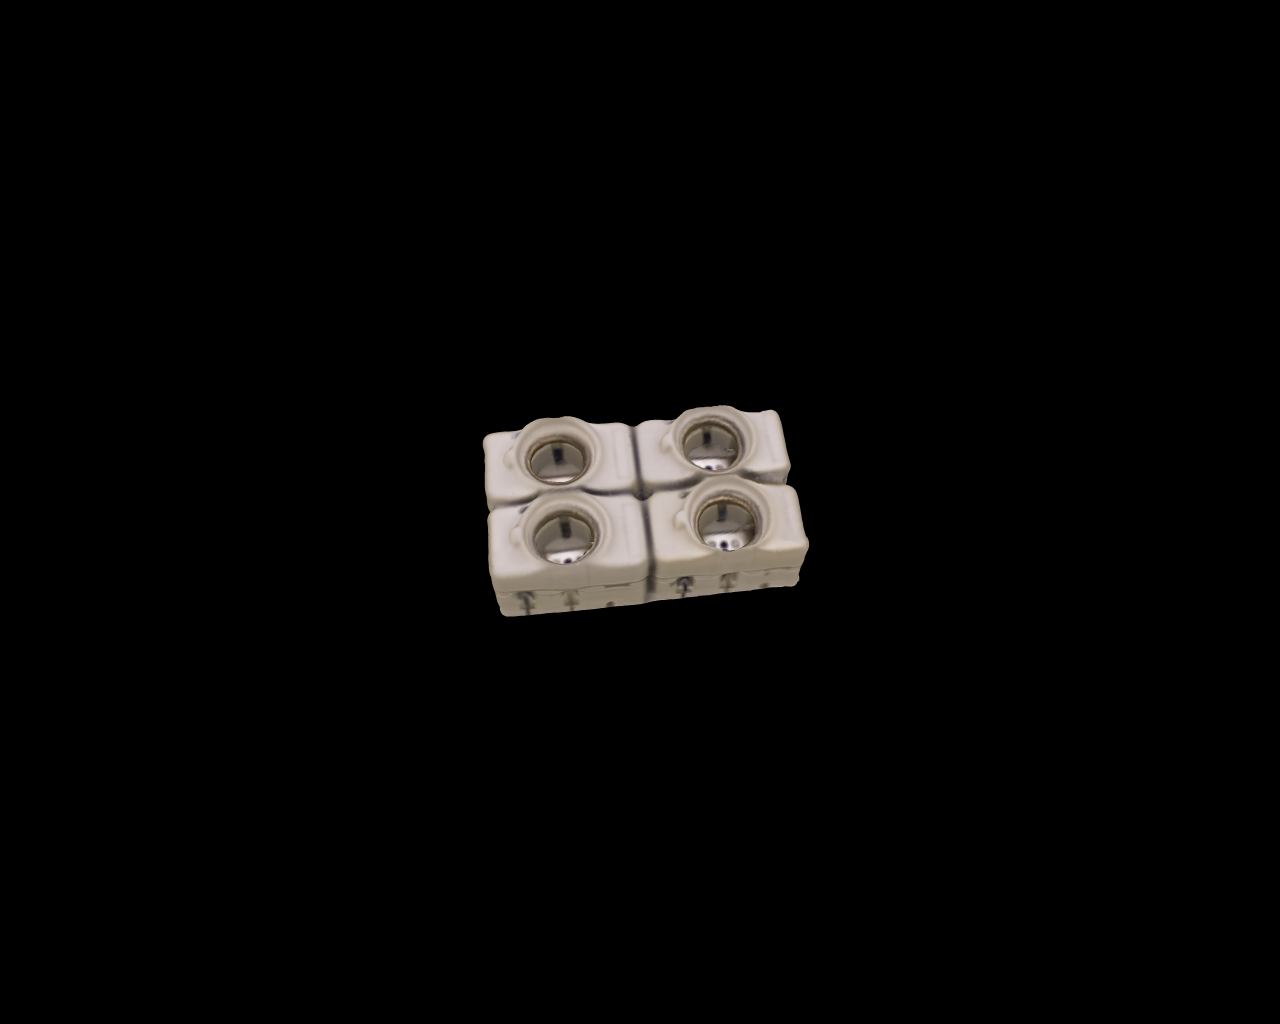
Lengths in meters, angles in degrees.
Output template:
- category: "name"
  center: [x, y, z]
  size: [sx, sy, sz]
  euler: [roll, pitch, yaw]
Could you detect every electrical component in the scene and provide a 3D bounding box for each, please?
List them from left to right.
- category: "electrical component"
  center: [0.001, -0.003, 0.650]
  size: [0.186, 0.105, 0.060]
  euler: [-5, -31, -3]
